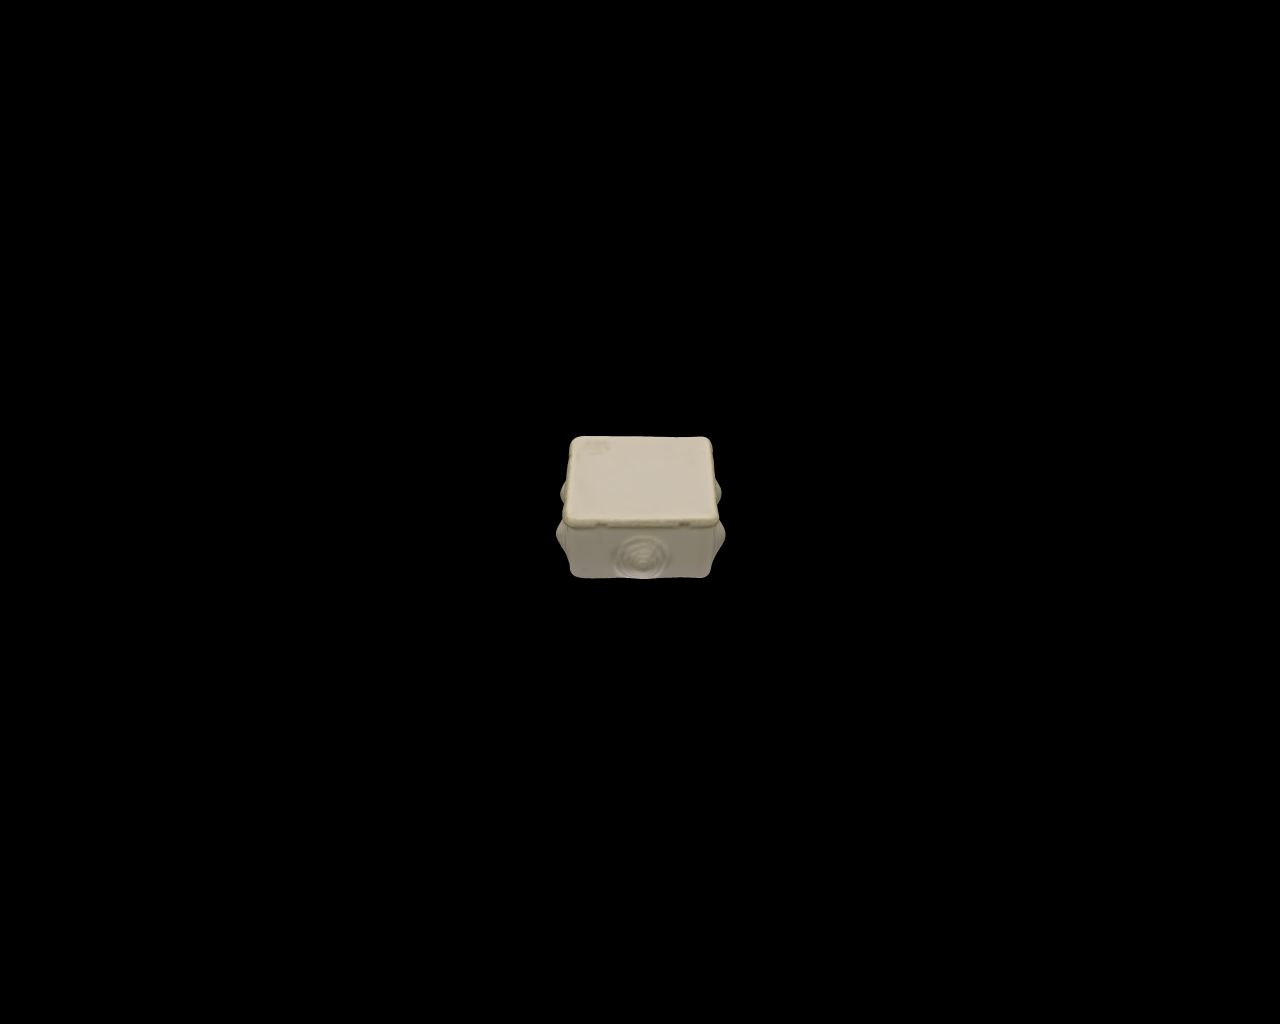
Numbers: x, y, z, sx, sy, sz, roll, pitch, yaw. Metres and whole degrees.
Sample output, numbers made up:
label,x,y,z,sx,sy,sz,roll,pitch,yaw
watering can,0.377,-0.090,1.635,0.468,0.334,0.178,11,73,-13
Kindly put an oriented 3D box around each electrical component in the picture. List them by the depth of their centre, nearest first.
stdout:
label,x,y,z,sx,sy,sz,roll,pitch,yaw
electrical component,0.001,-0.003,0.650,0.100,0.048,0.100,0,37,0
